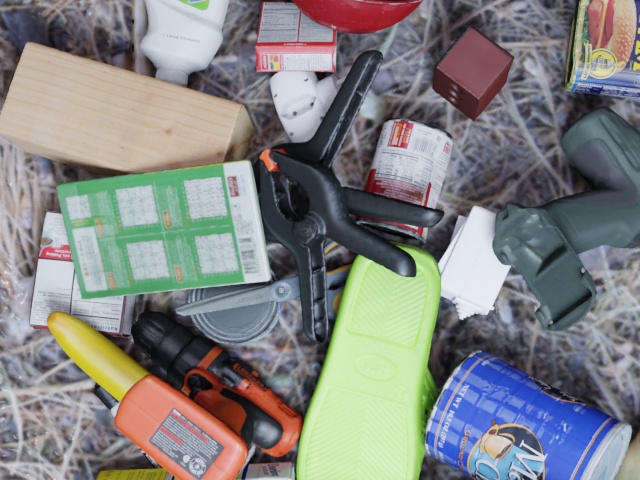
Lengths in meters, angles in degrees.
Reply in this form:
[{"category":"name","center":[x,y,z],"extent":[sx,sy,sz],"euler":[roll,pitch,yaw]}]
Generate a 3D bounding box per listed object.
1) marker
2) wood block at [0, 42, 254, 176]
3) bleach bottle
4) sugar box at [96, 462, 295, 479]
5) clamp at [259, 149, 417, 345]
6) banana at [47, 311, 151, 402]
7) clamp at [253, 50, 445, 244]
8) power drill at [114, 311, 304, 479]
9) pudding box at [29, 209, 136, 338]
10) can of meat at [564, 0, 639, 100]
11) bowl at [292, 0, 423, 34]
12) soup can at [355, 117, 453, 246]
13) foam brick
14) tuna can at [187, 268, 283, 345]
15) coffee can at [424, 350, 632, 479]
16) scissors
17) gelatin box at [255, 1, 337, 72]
[{"category":"marker","center":[-0.166,0.177,0.978],"extent":[0.020,0.020,0.121],"euler":[-40,82,-3]},{"category":"wood block","center":[-0.176,-0.102,0.982],"extent":[0.206,0.091,0.090],"euler":[17,83,6]},{"category":"bleach bottle","center":[-0.132,-0.264,1.018],"extent":[0.102,0.068,0.251],"euler":[9,85,1]},{"category":"sugar box","center":[-0.108,0.249,0.942],"extent":[0.176,0.048,0.093],"euler":[-3,101,0]},{"category":"clamp","center":[-0.006,0.001,0.913],"extent":[0.120,0.039,0.171],"euler":[-45,68,19]},{"category":"banana","center":[-0.163,0.131,0.957],"extent":[0.198,0.070,0.037],"euler":[38,66,1]},{"category":"clamp","center":[-0.002,-0.064,0.951],"extent":[0.210,0.036,0.164],"euler":[-19,78,29]},{"category":"power drill","center":[-0.105,0.132,0.898],"extent":[0.184,0.187,0.057],"euler":[35,101,5]},{"category":"pudding box","center":[-0.216,0.031,0.992],"extent":[0.090,0.039,0.113],"euler":[6,85,4]},{"category":"can of meat","center":[0.275,-0.182,0.985],"extent":[0.084,0.057,0.102],"euler":[8,82,7]},{"category":"bowl","center":[0.027,-0.237,0.984],"extent":[0.162,0.055,0.162],"euler":[10,39,-9]},{"category":"soup can","center":[0.077,-0.053,0.972],"extent":[0.068,0.068,0.102],"euler":[16,83,5]},{"category":"foam brick","center":[0.139,-0.152,0.978],"extent":[0.053,0.078,0.051],"euler":[39,87,9]},{"category":"tuna can","center":[-0.077,0.054,0.983],"extent":[0.086,0.034,0.086],"euler":[0,82,3]},{"category":"coffee can","center":[0.173,0.168,0.896],"extent":[0.140,0.102,0.103],"euler":[26,84,28]},{"category":"scissors","center":[-0.021,0.060,0.958],"extent":[0.201,0.016,0.096],"euler":[-27,92,-20]},{"category":"gelatin box","center":[-0.021,-0.189,0.993],"extent":[0.073,0.030,0.089],"euler":[1,39,2]}]
